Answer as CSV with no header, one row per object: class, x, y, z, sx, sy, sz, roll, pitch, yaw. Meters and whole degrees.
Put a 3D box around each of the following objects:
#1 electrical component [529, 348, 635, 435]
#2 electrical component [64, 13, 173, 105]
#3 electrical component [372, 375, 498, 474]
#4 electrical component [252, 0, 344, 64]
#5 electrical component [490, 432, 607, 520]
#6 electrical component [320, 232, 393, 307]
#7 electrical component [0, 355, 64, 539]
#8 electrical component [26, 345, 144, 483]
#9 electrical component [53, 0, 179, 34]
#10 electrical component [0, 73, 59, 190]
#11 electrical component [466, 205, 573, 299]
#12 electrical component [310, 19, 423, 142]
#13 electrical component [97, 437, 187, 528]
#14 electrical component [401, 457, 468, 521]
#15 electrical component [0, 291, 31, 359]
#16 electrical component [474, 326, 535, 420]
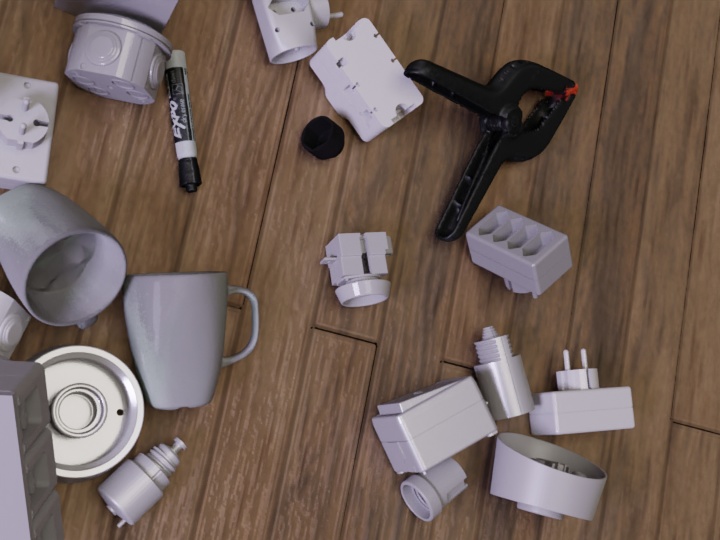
electrical component,0.200,0.110,0.984,0.083,0.047,0.075,-1,81,-21
electrical component,-0.195,-0.170,0.864,0.080,0.080,0.051,15,81,-18
electrical component,0.067,0.126,0.922,0.096,0.062,0.061,-25,90,-23
electrical component,-0.053,-0.228,0.947,0.079,0.043,0.077,-15,86,-23
electrical component,0.162,0.179,0.933,0.099,0.099,0.064,17,81,-18
electrical component,0.000,0.000,0.927,0.066,0.048,0.055,-3,74,-22
electrical component,-0.264,0.140,0.750,0.089,0.061,0.150,1,109,5
electrical component,-0.216,0.108,0.816,0.108,0.060,0.108,4,79,-20
electrical component,-0.180,-0.241,0.842,0.089,0.150,0.061,22,75,-16
electrical component,-0.261,-0.110,0.829,0.047,0.076,0.083,8,78,-20
electrical component,0.147,-0.005,0.974,0.047,0.083,0.075,-39,134,-22
electrical component,0.004,-0.166,0.951,0.050,0.056,0.089,-38,95,-22
electrical component,-0.167,0.162,0.837,0.078,0.040,0.040,-44,98,-22
electrical component,0.065,0.186,0.923,0.046,0.040,0.040,-32,93,-28
electrical component,-0.288,0.041,0.791,0.080,0.080,0.051,28,67,-14
electrical component,0.125,0.090,0.960,0.043,0.043,0.081,-13,86,-23
